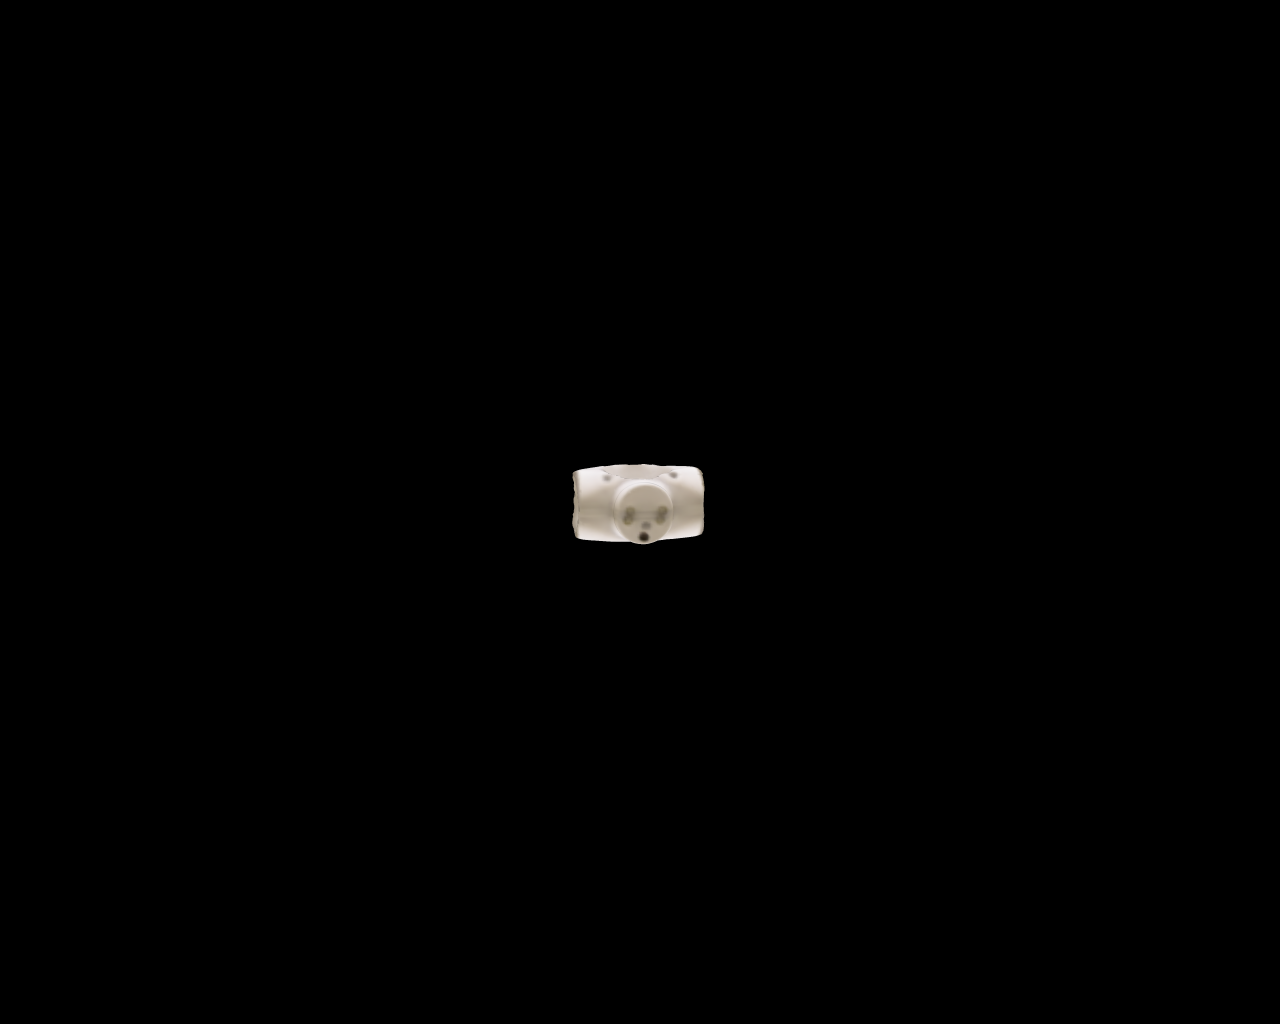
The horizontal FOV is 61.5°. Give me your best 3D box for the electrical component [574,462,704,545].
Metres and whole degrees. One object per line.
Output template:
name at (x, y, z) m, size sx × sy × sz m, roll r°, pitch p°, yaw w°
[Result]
electrical component at (0.001, -0.003, 0.650) m, size 0.077 × 0.044 × 0.079 m, roll -1°, pitch 12°, yaw -7°
